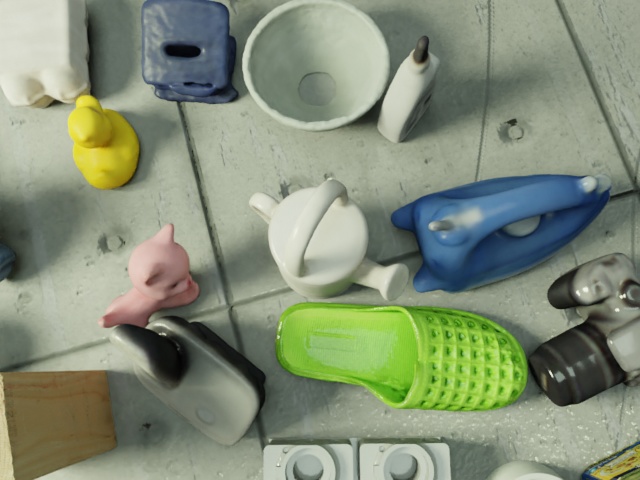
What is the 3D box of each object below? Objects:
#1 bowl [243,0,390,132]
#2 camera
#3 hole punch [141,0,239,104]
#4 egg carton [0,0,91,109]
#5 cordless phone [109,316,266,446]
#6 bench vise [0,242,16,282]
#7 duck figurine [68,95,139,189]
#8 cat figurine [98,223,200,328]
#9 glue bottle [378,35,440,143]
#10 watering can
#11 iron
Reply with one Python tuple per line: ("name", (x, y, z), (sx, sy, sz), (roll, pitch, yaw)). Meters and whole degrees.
("bowl", (-0.003, -0.195, 0.677), (0.167, 0.075, 0.167), (0, 78, 1))
("camera", (0.286, 0.102, 0.595), (0.137, 0.101, 0.143), (-26, 78, -5))
("hole punch", (-0.153, -0.222, 0.677), (0.108, 0.091, 0.101), (3, 78, 2))
("egg carton", (-0.332, -0.233, 0.693), (0.107, 0.069, 0.150), (-8, 78, -1))
("cordless phone", (-0.128, 0.135, 0.551), (0.147, 0.185, 0.094), (32, 80, 8))
("bench vise", (-0.444, -0.028, 0.573), (0.207, 0.220, 0.121), (17, 78, 5))
("duck figurine", (-0.256, -0.115, 0.658), (0.077, 0.086, 0.104), (-11, 78, -1))
("cat figurine", (-0.181, 0.048, 0.605), (0.067, 0.118, 0.128), (43, 82, 9))
("glue bottle", (0.101, -0.170, 0.620), (0.037, 0.173, 0.078), (37, 81, 9))
("watering can", (0.006, 0.000, 0.574), (0.172, 0.194, 0.101), (10, 78, 3))
("iron", (0.213, -0.030, 0.604), (0.258, 0.141, 0.118), (-17, 78, -3))
